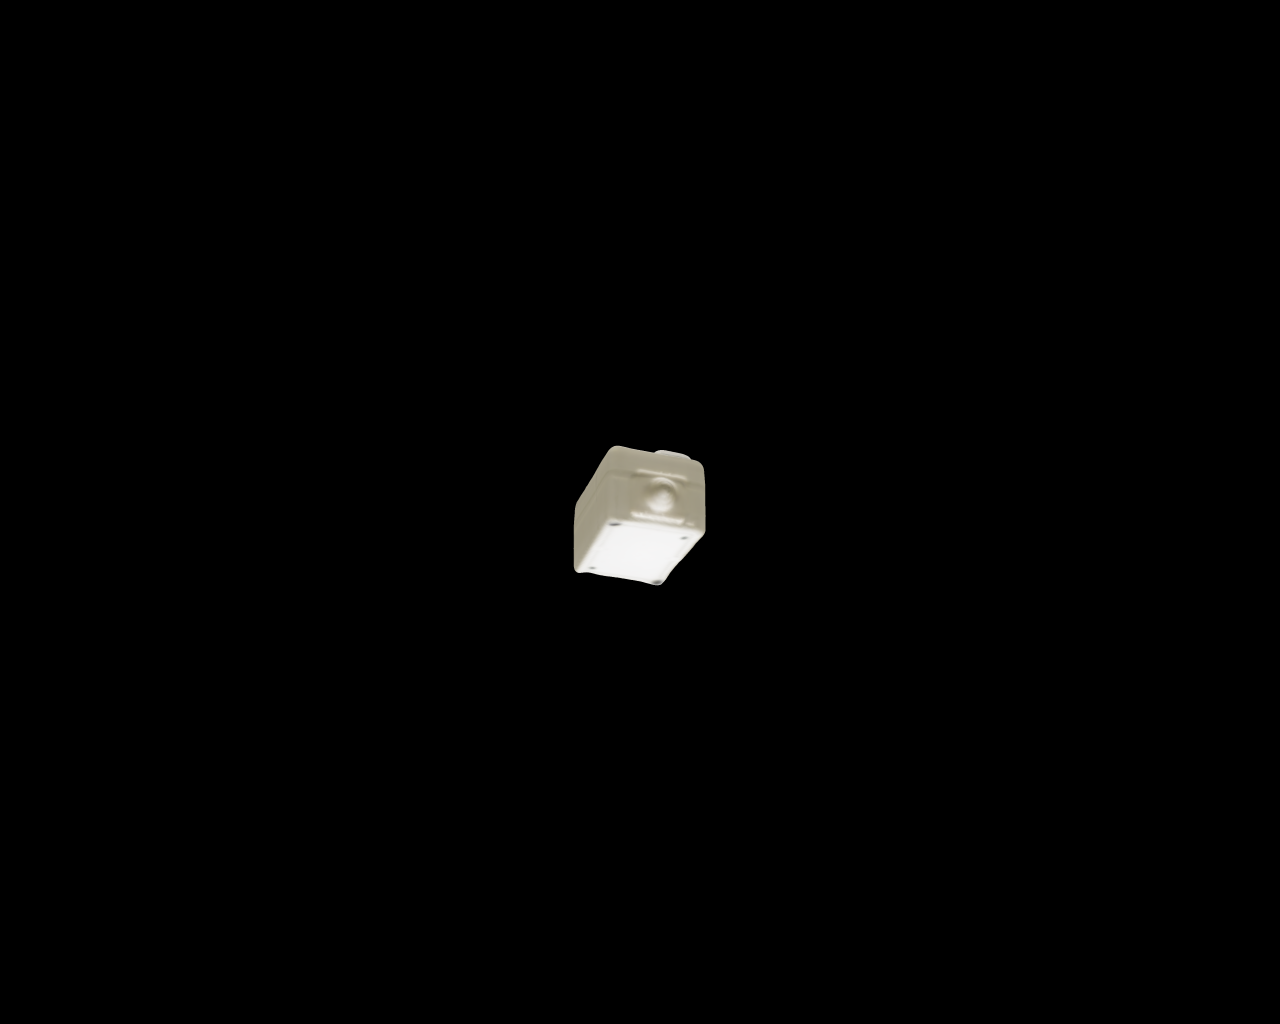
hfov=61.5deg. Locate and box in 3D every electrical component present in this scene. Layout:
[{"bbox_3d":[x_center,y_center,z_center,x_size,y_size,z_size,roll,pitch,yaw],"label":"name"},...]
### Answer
[{"bbox_3d":[0.001,-0.003,0.650,0.062,0.061,0.096,9,-30,-17],"label":"electrical component"}]
